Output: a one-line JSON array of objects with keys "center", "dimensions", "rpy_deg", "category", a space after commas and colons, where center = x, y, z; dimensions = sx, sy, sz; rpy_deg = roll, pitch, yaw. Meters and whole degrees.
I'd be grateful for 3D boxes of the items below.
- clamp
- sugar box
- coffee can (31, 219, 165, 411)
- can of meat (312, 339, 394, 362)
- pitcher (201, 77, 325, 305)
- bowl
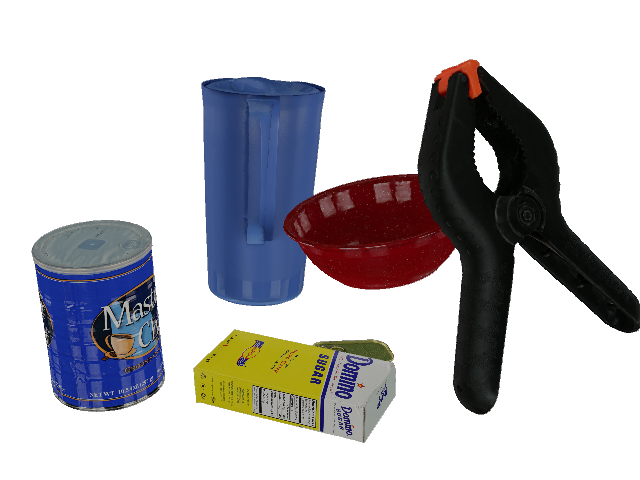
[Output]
[{"center": [0.088, -0.002, 0.536], "dimensions": [0.120, 0.171, 0.039], "rpy_deg": [-33, 7, -32], "category": "clamp"}, {"center": [-0.024, 0.136, 1.028], "dimensions": [0.176, 0.048, 0.093], "rpy_deg": [7, 24, 21], "category": "sugar box"}, {"center": [-0.195, 0.065, 0.949], "dimensions": [0.103, 0.140, 0.103], "rpy_deg": [-2, 24, 1], "category": "coffee can"}, {"center": [0.036, 0.178, 1.361], "dimensions": [0.102, 0.084, 0.057], "rpy_deg": [0, 24, -17], "category": "can of meat"}, {"center": [-0.067, -0.053, 1.165], "dimensions": [0.145, 0.243, 0.148], "rpy_deg": [16, 20, 40], "category": "pitcher"}, {"center": [0.053, -0.003, 0.892], "dimensions": [0.162, 0.055, 0.162], "rpy_deg": [-10, 21, 4], "category": "bowl"}]
